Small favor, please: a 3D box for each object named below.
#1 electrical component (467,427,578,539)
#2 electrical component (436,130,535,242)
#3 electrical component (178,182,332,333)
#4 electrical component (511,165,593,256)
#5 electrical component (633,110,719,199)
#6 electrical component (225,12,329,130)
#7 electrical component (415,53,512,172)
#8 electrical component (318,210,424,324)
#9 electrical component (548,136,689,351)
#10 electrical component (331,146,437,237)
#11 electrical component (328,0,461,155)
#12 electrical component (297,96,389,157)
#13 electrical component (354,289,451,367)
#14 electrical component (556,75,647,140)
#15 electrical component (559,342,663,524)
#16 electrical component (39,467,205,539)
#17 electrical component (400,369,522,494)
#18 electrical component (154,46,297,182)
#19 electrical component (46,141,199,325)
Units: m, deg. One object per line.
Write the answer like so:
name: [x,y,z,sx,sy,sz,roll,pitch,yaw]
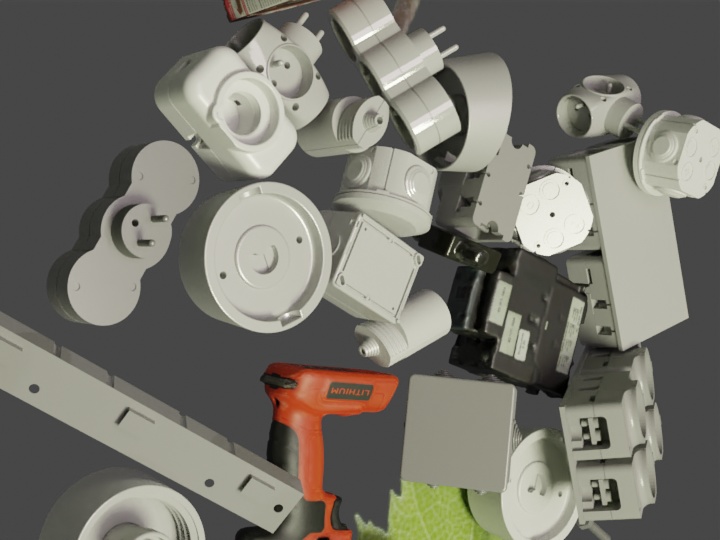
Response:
electrical component: [0.144,0.192,0.966,0.108,0.060,0.108,-1,91,-38]
electrical component: [0.106,-0.073,0.936,0.050,0.056,0.089,26,75,-35]
electrical component: [-0.082,-0.010,0.789,0.108,0.060,0.108,-1,92,-38]
electrical component: [0.167,-0.053,0.968,0.080,0.051,0.080,-1,100,-4]
electrical component: [0.295,-0.106,0.998,0.080,0.051,0.080,-14,112,-39]
electrical component: [-0.055,-0.161,0.817,0.077,0.044,0.079,45,66,-29]
electrical component: [0.084,-0.130,0.894,0.064,0.099,0.099,-8,96,-31]
electrical component: [0.000,0.000,0.856,0.096,0.061,0.061,34,72,-41]
electrical component: [0.248,-0.028,1.043,0.105,0.060,0.186,-19,102,-36]
electrical component: [0.021,-0.061,0.856,0.080,0.080,0.051,24,71,-35]
electrical component: [0.041,-0.165,0.843,0.074,0.052,0.138,-31,77,-5]
electrical component: [-0.010,-0.111,0.830,0.043,0.081,0.043,-1,91,-38]
electrical component: [0.032,0.051,0.889,0.081,0.043,0.043,-27,107,-34]
electrical component: [0.243,-0.150,1.027,0.077,0.079,0.044,-25,136,-35]
electrical component: [0.234,0.140,0.978,0.186,0.060,0.105,-35,116,-67]
electrical component: [-0.157,0.193,0.734,0.108,0.060,0.108,-1,91,-38]
electrical component: [0.085,0.135,0.899,0.048,0.100,0.099,25,71,-75]
electrical component: [-0.094,-0.112,0.779,0.095,0.059,0.053,51,62,-27]
electrical component: [-0.152,-0.026,0.727,0.052,0.074,0.138,37,69,-32]
